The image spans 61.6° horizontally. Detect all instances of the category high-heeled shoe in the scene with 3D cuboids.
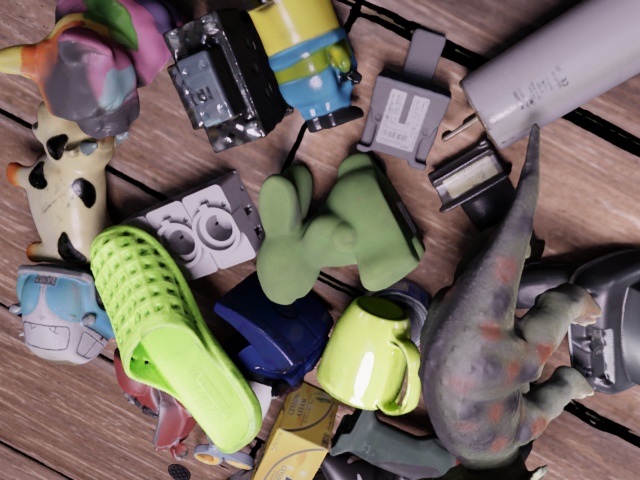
[{"bbox_3d":[0.130,0.317,0.686,0.248,0.086,0.145,36,115,-10],"label":"high-heeled shoe"}]

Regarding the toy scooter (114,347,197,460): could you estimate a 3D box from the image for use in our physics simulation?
[{"bbox_3d":[-0.196,0.192,0.670,0.184,0.075,0.135,15,104,39],"label":"toy scooter"}]

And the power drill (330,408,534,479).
[{"bbox_3d":[0.131,0.233,0.637,0.207,0.086,0.232,29,92,-1],"label":"power drill"}]

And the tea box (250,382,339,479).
[{"bbox_3d":[-0.041,0.280,0.699,0.068,0.098,0.169,25,115,1],"label":"tea box"}]

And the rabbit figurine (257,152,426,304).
[{"bbox_3d":[-0.001,-0.002,0.546,0.170,0.121,0.159,-29,96,18],"label":"rabbit figurine"}]

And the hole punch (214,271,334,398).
[{"bbox_3d":[-0.051,0.096,0.604,0.116,0.142,0.092,12,112,20],"label":"hole punch"}]

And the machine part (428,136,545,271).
[{"bbox_3d":[0.174,-0.029,0.543,0.084,0.039,0.138,-35,100,16],"label":"machine part"}]

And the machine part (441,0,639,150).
[{"bbox_3d":[0.211,-0.151,0.456,0.243,0.079,0.079,-29,105,22],"label":"machine part"}]

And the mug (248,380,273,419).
[{"bbox_3d":[-0.085,0.180,0.664,0.109,0.081,0.107,-1,138,-21],"label":"mug"}]

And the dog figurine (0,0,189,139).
[{"bbox_3d":[-0.190,-0.191,0.454,0.109,0.219,0.191,-7,113,12],"label":"dog figurine"}]

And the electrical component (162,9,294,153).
[{"bbox_3d":[-0.082,-0.147,0.495,0.058,0.134,0.114,-17,111,20],"label":"electrical component"}]

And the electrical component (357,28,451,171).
[{"bbox_3d":[0.087,-0.134,0.510,0.075,0.048,0.119,22,118,2],"label":"electrical component"}]

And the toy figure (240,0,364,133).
[{"bbox_3d":[-0.017,-0.187,0.487,0.082,0.089,0.180,-16,107,13],"label":"toy figure"}]

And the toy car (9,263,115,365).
[{"bbox_3d":[-0.304,0.098,0.650,0.109,0.103,0.161,9,151,7],"label":"toy car"}]

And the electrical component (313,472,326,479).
[{"bbox_3d":[0.015,0.358,0.749,0.102,0.045,0.078,-3,112,14],"label":"electrical component"}]

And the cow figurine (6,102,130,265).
[{"bbox_3d":[-0.278,-0.064,0.607,0.127,0.085,0.194,7,113,17],"label":"cow figurine"}]

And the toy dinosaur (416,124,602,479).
[{"bbox_3d":[0.149,0.119,0.485,0.131,0.192,0.404,12,127,51],"label":"toy dinosaur"}]

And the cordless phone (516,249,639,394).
[{"bbox_3d":[0.255,0.088,0.565,0.184,0.089,0.146,-3,115,27],"label":"cordless phone"}]
